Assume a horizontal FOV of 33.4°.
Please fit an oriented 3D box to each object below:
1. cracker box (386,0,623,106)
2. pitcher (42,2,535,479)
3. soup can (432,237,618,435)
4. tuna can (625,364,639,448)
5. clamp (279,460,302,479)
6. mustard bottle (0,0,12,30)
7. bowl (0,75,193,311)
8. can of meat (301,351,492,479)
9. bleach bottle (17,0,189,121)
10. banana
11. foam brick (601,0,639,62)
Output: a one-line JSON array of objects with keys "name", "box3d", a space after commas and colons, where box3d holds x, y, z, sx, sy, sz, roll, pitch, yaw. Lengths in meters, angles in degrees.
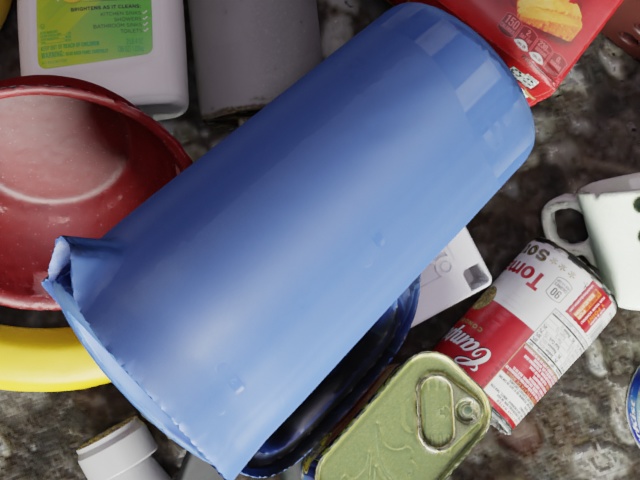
[{"name": "cracker box", "box3d": [0.124, -0.210, 0.608, 0.164, 0.072, 0.213, 37, 88, -4]}, {"name": "pitcher", "box3d": [-0.004, 0.001, 0.545, 0.242, 0.149, 0.145, -43, 80, -13]}, {"name": "soup can", "box3d": [0.121, 0.057, 0.641, 0.068, 0.068, 0.102, 43, 85, -3]}, {"name": "tuna can", "box3d": [0.239, 0.106, 0.669, 0.086, 0.034, 0.086, 0, 88, -6]}, {"name": "clamp", "box3d": [0.024, 0.214, 0.642, 0.164, 0.036, 0.210, 17, 83, -5]}, {"name": "mustard bottle", "box3d": [-0.239, -0.082, 0.613, 0.096, 0.058, 0.191, 10, 87, -3]}, {"name": "bowl", "box3d": [-0.147, -0.034, 0.580, 0.162, 0.162, 0.055, -6, 46, -6]}, {"name": "can of meat", "box3d": [0.038, 0.113, 0.597, 0.057, 0.084, 0.102, 43, 77, 0]}, {"name": "bleach bottle", "box3d": [-0.137, -0.195, 0.626, 0.102, 0.068, 0.251, -6, 86, -3]}, {"name": "banana", "box3d": [-0.177, 0.055, 0.626, 0.197, 0.037, 0.069, 14, 86, -6]}, {"name": "foam brick", "box3d": [0.211, -0.147, 0.651, 0.053, 0.078, 0.051, 38, 84, -4]}]
